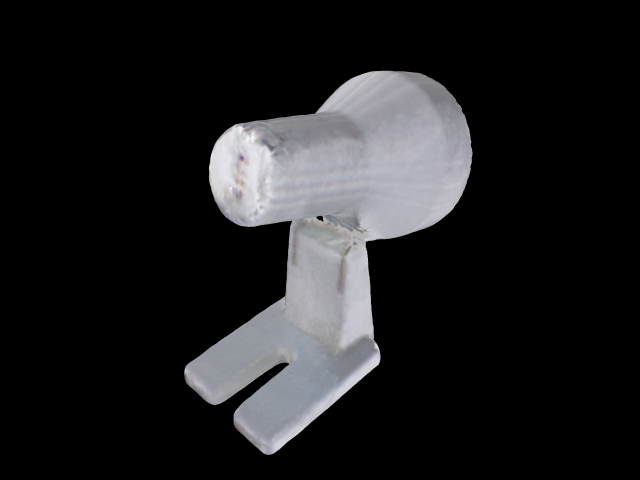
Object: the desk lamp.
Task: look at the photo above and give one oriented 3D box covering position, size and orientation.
[{"bbox_3d":[0.004,0.001,0.400,0.117,0.214,0.204,27,44,33],"label":"desk lamp"}]
